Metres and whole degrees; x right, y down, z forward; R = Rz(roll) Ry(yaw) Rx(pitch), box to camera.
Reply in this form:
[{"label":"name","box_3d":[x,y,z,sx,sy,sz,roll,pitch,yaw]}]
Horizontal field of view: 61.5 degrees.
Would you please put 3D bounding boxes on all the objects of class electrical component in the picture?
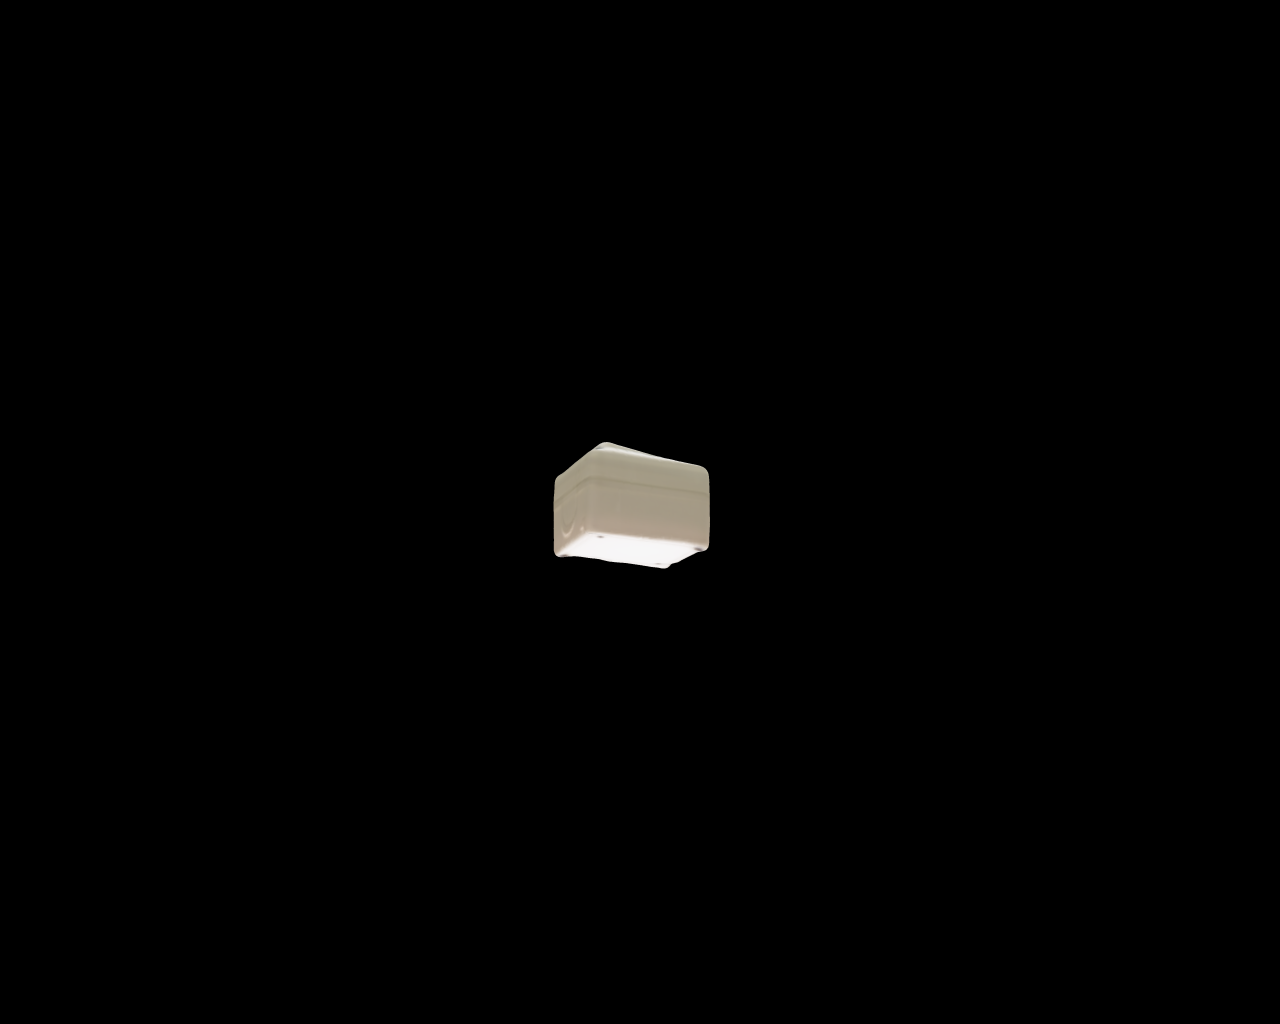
[{"label":"electrical component","box_3d":[0.001,-0.003,0.650,0.096,0.061,0.061,8,-19,-24]}]
